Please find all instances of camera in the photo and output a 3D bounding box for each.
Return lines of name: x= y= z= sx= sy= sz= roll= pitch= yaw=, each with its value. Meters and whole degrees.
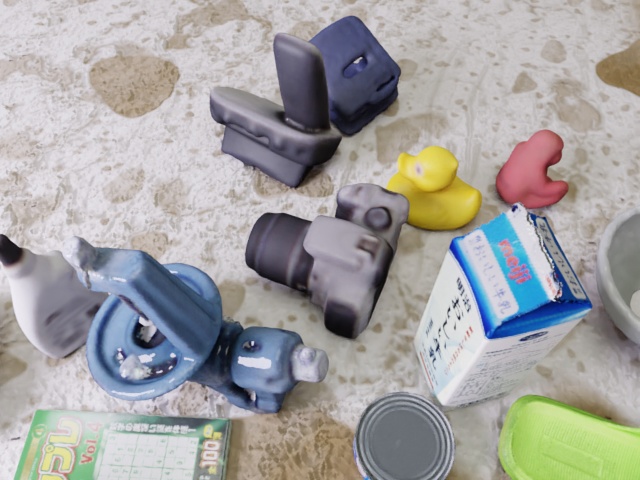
camera: x=0.005 y=0.002 z=0.562 sx=0.136 sy=0.101 sz=0.143 roll=19 pitch=61 yaw=10

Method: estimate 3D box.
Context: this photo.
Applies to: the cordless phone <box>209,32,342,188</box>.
cordless phone: x=-0.050 y=-0.157 z=0.606 sx=0.147 sy=0.185 sz=0.094 roll=24 pitch=62 yaw=13

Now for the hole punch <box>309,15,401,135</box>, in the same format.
hole punch: x=0.038 y=-0.200 z=0.687 sx=0.101 sy=0.091 sz=0.109 roll=38 pitch=66 yaw=20

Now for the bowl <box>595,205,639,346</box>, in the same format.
bowl: x=0.340 y=0.050 z=0.554 sx=0.167 sy=0.075 sz=0.167 roll=0 pitch=59 yaw=0

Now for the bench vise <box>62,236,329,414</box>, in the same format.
bench vise: x=-0.099 y=0.060 z=0.457 sx=0.207 sy=0.220 sz=0.121 roll=-5 pitch=59 yaw=-3

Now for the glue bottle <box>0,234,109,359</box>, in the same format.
glue bottle: x=-0.236 y=0.043 z=0.492 sx=0.078 sy=0.173 sz=0.037 roll=-40 pitch=67 yaw=-21

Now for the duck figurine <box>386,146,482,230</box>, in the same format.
duck figurine: x=0.125 y=-0.062 z=0.610 sx=0.104 sy=0.086 sz=0.077 roll=18 pitch=61 yaw=10

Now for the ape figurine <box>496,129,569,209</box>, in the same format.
ape figurine: x=0.234 y=-0.081 z=0.620 sx=0.076 sy=0.092 sz=0.077 roll=-6 pitch=60 yaw=-4
